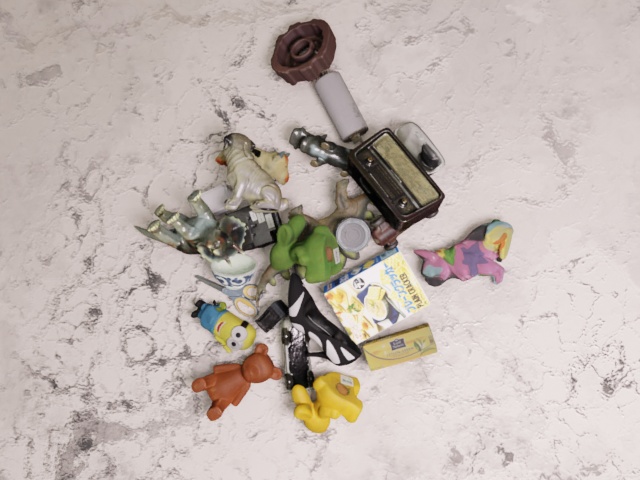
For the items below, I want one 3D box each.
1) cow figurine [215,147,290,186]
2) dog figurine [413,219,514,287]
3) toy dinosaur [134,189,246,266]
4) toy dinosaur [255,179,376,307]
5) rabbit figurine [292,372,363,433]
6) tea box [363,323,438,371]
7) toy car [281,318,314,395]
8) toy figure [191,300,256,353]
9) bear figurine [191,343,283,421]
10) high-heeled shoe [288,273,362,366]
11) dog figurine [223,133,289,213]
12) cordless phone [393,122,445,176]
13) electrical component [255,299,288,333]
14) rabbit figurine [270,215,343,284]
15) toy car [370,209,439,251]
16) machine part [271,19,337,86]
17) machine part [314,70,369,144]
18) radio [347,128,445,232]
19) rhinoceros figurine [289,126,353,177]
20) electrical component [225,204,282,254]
[{"bbox_3d":[-0.164,-0.205,1.413,0.195,0.085,0.127,34,100,10],"label":"cow figurine"},{"bbox_3d":[0.341,0.030,1.304,0.219,0.108,0.191,12,91,13],"label":"dog figurine"},{"bbox_3d":[-0.331,-0.013,1.396,0.192,0.405,0.131,49,60,-25],"label":"toy dinosaur"},{"bbox_3d":[-0.003,-0.004,1.367,0.471,0.105,0.198,-33,87,12],"label":"toy dinosaur"},{"bbox_3d":[0.007,0.419,1.336,0.162,0.122,0.173,16,124,-22],"label":"rabbit figurine"},{"bbox_3d":[0.199,0.263,1.325,0.170,0.098,0.068,-18,85,11],"label":"tea box"},{"bbox_3d":[-0.058,0.300,1.384,0.073,0.056,0.201,-4,88,-15],"label":"toy car"},{"bbox_3d":[-0.249,0.220,1.414,0.180,0.089,0.082,30,123,19],"label":"toy figure"},{"bbox_3d":[-0.207,0.359,1.380,0.196,0.132,0.120,-29,86,14],"label":"bear figurine"},{"bbox_3d":[0.011,0.193,1.314,0.145,0.086,0.248,-10,101,22],"label":"high-heeled shoe"},{"bbox_3d":[-0.159,-0.168,1.332,0.172,0.121,0.190,7,83,-20],"label":"dog figurine"},{"bbox_3d":[0.234,-0.224,1.288,0.089,0.184,0.146,-37,83,8],"label":"cordless phone"},{"bbox_3d":[-0.106,0.183,1.392,0.048,0.075,0.119,45,100,8],"label":"electrical component"},{"bbox_3d":[-0.053,0.028,1.278,0.170,0.121,0.159,-5,108,27],"label":"rabbit figurine"},{"bbox_3d":[0.213,-0.057,1.320,0.202,0.053,0.089,-35,109,-11],"label":"toy car"},{"bbox_3d":[-0.040,-0.482,1.380,0.179,0.056,0.179,-11,64,24],"label":"machine part"},{"bbox_3d":[0.055,-0.340,1.378,0.079,0.079,0.243,-27,83,8],"label":"machine part"},{"bbox_3d":[0.173,-0.140,1.271,0.131,0.073,0.230,-33,72,-13],"label":"radio"},{"bbox_3d":[0.013,-0.231,1.369,0.190,0.112,0.073,22,121,-2],"label":"rhinoceros figurine"},{"bbox_3d":[-0.169,-0.035,1.418,0.134,0.058,0.115,-17,87,8],"label":"electrical component"}]
